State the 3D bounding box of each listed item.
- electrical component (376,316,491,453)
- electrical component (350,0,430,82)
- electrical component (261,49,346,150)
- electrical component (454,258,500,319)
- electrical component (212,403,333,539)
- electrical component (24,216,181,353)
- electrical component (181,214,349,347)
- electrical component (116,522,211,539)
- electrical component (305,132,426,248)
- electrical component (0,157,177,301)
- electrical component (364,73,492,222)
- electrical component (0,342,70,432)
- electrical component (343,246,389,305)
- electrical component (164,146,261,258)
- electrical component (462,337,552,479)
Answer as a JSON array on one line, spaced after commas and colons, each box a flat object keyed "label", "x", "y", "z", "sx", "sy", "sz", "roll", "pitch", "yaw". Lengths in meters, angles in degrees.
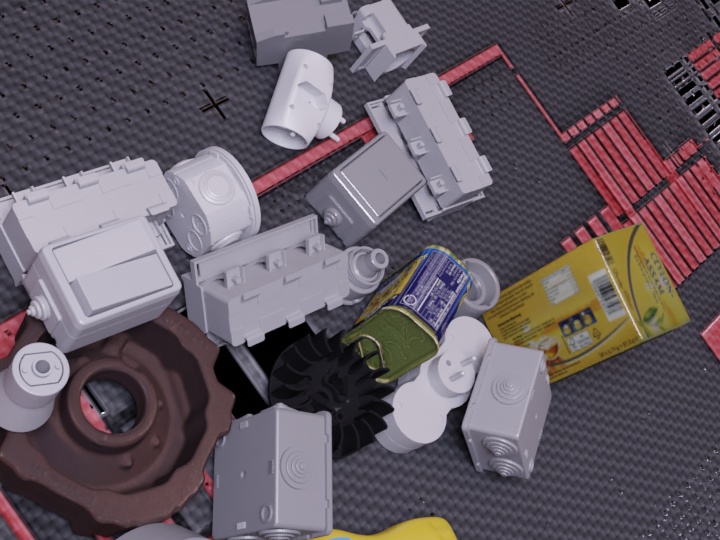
[{"label": "electrical component", "x": 0.072, "y": 0.091, "z": 0.903, "sx": 0.052, "sy": 0.074, "sz": 0.138, "roll": 46, "pitch": 53, "yaw": -5}, {"label": "electrical component", "x": 0.022, "y": -0.224, "z": 1.037, "sx": 0.081, "sy": 0.042, "sz": 0.063, "roll": -28, "pitch": 83, "yaw": -38}, {"label": "electrical component", "x": -0.043, "y": -0.142, "z": 0.956, "sx": 0.079, "sy": 0.043, "sz": 0.077, "roll": 31, "pitch": 67, "yaw": -38}, {"label": "electrical component", "x": 0.092, "y": 0.020, "z": 0.965, "sx": 0.055, "sy": 0.047, "sz": 0.055, "roll": 13, "pitch": 62, "yaw": -26}, {"label": "electrical component", "x": -0.065, "y": 0.150, "z": 0.777, "sx": 0.048, "sy": 0.100, "sz": 0.099, "roll": 15, "pitch": 63, "yaw": -36}, {"label": "electrical component", "x": -0.179, "y": 0.010, "z": 0.729, "sx": 0.096, "sy": 0.061, "sz": 0.061, "roll": -22, "pitch": 78, "yaw": -37}, {"label": "electrical component", "x": -0.071, "y": 0.013, "z": 0.850, "sx": 0.121, "sy": 0.063, "sz": 0.078, "roll": -24, "pitch": 123, "yaw": -37}, {"label": "electrical component", "x": -0.131, "y": 0.218, "z": 0.711, "sx": 0.099, "sy": 0.064, "sz": 0.099, "roll": -2, "pitch": 92, "yaw": -49}, {"label": "electrical component", "x": 0.003, "y": -0.069, "z": 0.942, "sx": 0.061, "sy": 0.061, "sz": 0.096, "roll": 50, "pitch": 53, "yaw": -3}, {"label": "electrical component", "x": -0.203, "y": -0.038, "z": 0.800, "sx": 0.121, "sy": 0.063, "sz": 0.078, "roll": -24, "pitch": 83, "yaw": -37}, {"label": "electrical component", "x": 0.068, "y": -0.116, "z": 1.002, "sx": 0.079, "sy": 0.063, "sz": 0.121, "roll": -21, "pitch": 81, "yaw": -36}, {"label": "electrical component", "x": -0.208, "y": 0.072, "z": 0.678, "sx": 0.044, "sy": 0.065, "sz": 0.044, "roll": 14, "pitch": 60, "yaw": -24}, {"label": "electrical component", "x": 0.000, "y": 0.000, "z": 0.907, "sx": 0.048, "sy": 0.062, "sz": 0.048, "roll": 13, "pitch": 65, "yaw": -30}, {"label": "electrical component", "x": -0.119, "y": -0.053, "z": 0.849, "sx": 0.051, "sy": 0.080, "sz": 0.080, "roll": -29, "pitch": 86, "yaw": -32}, {"label": "electrical component", "x": 0.127, "y": 0.118, "z": 0.907, "sx": 0.048, "sy": 0.099, "sz": 0.099, "roll": 10, "pitch": 59, "yaw": 22}]
